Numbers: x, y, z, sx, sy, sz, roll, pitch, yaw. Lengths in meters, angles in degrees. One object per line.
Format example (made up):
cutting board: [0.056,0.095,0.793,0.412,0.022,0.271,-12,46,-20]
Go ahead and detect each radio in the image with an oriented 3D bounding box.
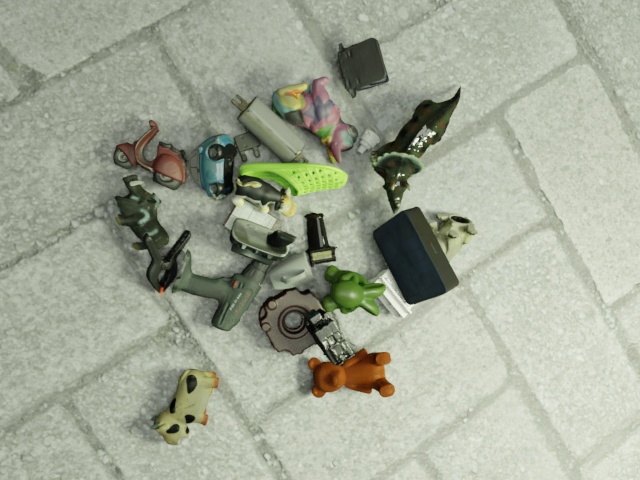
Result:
radio: [0.240,0.044,1.371,0.073,0.131,0.229,-15,76,-48]

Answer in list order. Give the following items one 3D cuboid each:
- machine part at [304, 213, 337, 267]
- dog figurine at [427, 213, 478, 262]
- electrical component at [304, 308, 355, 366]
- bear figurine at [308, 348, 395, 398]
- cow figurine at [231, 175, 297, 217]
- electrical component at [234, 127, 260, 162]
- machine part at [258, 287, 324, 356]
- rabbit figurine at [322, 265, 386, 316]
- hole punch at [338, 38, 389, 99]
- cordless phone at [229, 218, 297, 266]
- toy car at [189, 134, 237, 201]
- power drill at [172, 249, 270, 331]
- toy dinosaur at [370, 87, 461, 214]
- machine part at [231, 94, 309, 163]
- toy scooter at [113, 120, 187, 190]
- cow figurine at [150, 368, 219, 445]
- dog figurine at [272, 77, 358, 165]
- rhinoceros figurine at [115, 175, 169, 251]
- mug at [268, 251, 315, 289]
machine part: [-0.003,-0.004,1.398,0.084,0.039,0.138,-12,96,-1]
dog figurine: [0.335,0.036,1.445,0.172,0.121,0.190,-11,124,-33]
electrical component: [0.015,0.232,1.315,0.058,0.115,0.134,-34,99,-13]
bear figurine: [0.076,0.345,1.378,0.196,0.132,0.120,-3,87,-16]
cow figurine: [-0.129,-0.110,1.312,0.167,0.098,0.068,16,68,-12]
electrical component: [-0.188,-0.249,1.364,0.063,0.021,0.094,-19,95,-9]
machine part: [-0.067,0.207,1.382,0.179,0.056,0.179,0,92,-12]
rabbit figurine: [0.076,0.140,1.333,0.159,0.170,0.121,15,91,7]
hole punch: [0.115,-0.448,1.391,0.116,0.092,0.142,-14,97,20]
cordless phone: [-0.133,-0.006,1.257,0.146,0.184,0.088,22,76,-13]
toy car: [-0.268,-0.181,1.320,0.103,0.109,0.161,7,103,13]
power drill: [-0.250,0.096,1.341,0.207,0.086,0.232,24,85,-17]
toy dinosaur: [0.256,-0.266,1.359,0.131,0.192,0.405,37,86,-11]
machine part: [-0.120,-0.271,1.338,0.243,0.079,0.079,40,85,-17]
toy scooter: [-0.396,-0.210,1.303,0.184,0.075,0.135,26,86,-5]
cow figurine: [-0.337,0.412,1.326,0.127,0.085,0.194,19,91,-16]
dog figurine: [-0.009,-0.289,1.355,0.192,0.108,0.219,-18,97,-10]
rhinoceros figurine: [-0.434,-0.063,1.299,0.112,0.073,0.190,-25,96,-7]
mug: [-0.074,0.089,1.357,0.107,0.110,0.080,-21,110,2]
